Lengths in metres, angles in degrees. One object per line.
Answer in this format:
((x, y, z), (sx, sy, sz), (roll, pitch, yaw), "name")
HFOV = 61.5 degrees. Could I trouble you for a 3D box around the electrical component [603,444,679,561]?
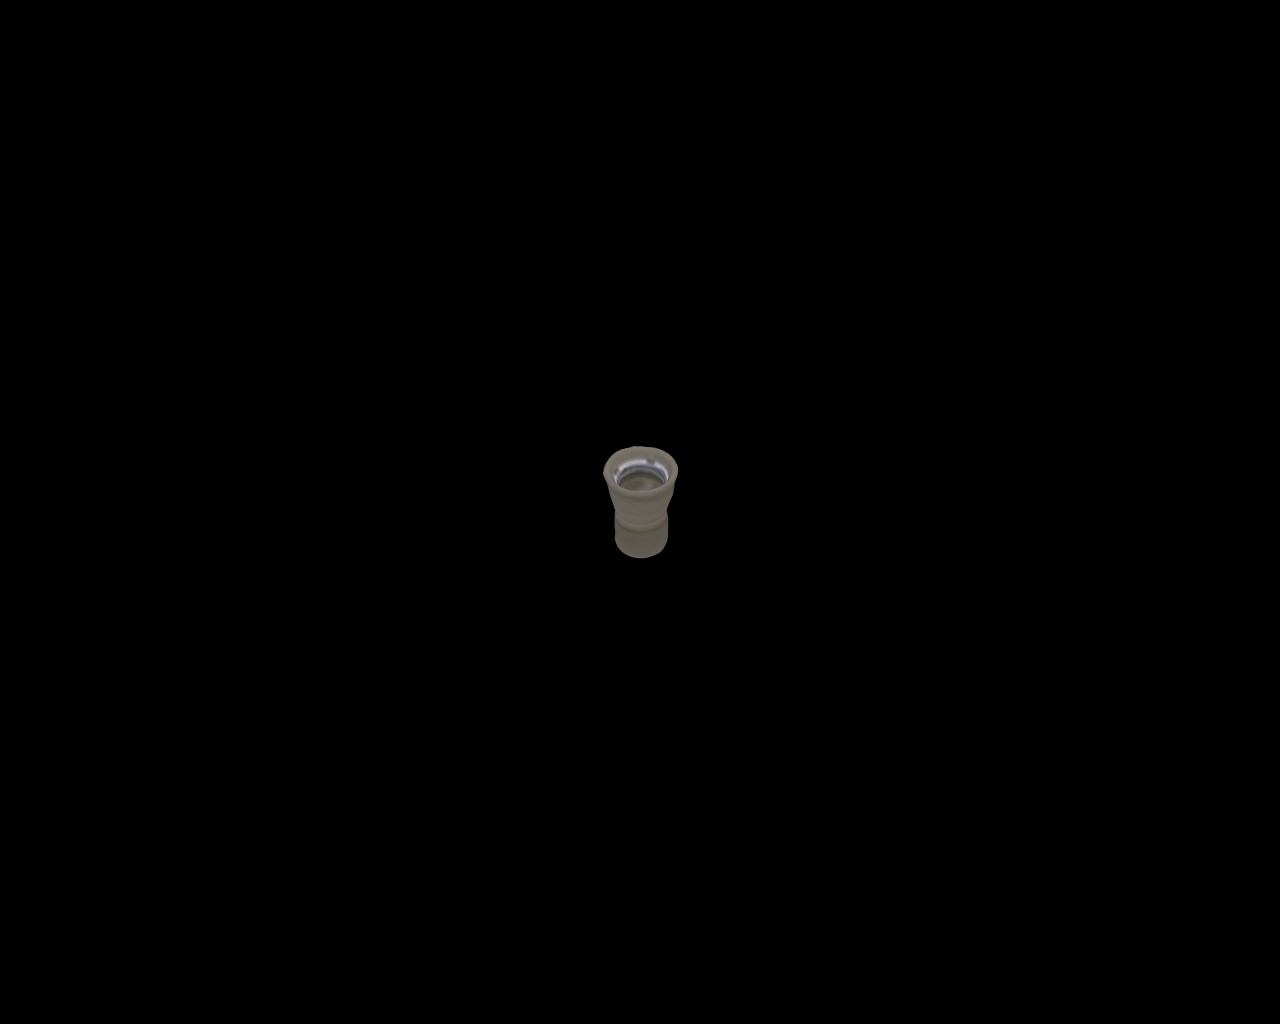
((0.001, -0.003, 0.650), (0.044, 0.065, 0.044), (0, 44, 0), "electrical component")
